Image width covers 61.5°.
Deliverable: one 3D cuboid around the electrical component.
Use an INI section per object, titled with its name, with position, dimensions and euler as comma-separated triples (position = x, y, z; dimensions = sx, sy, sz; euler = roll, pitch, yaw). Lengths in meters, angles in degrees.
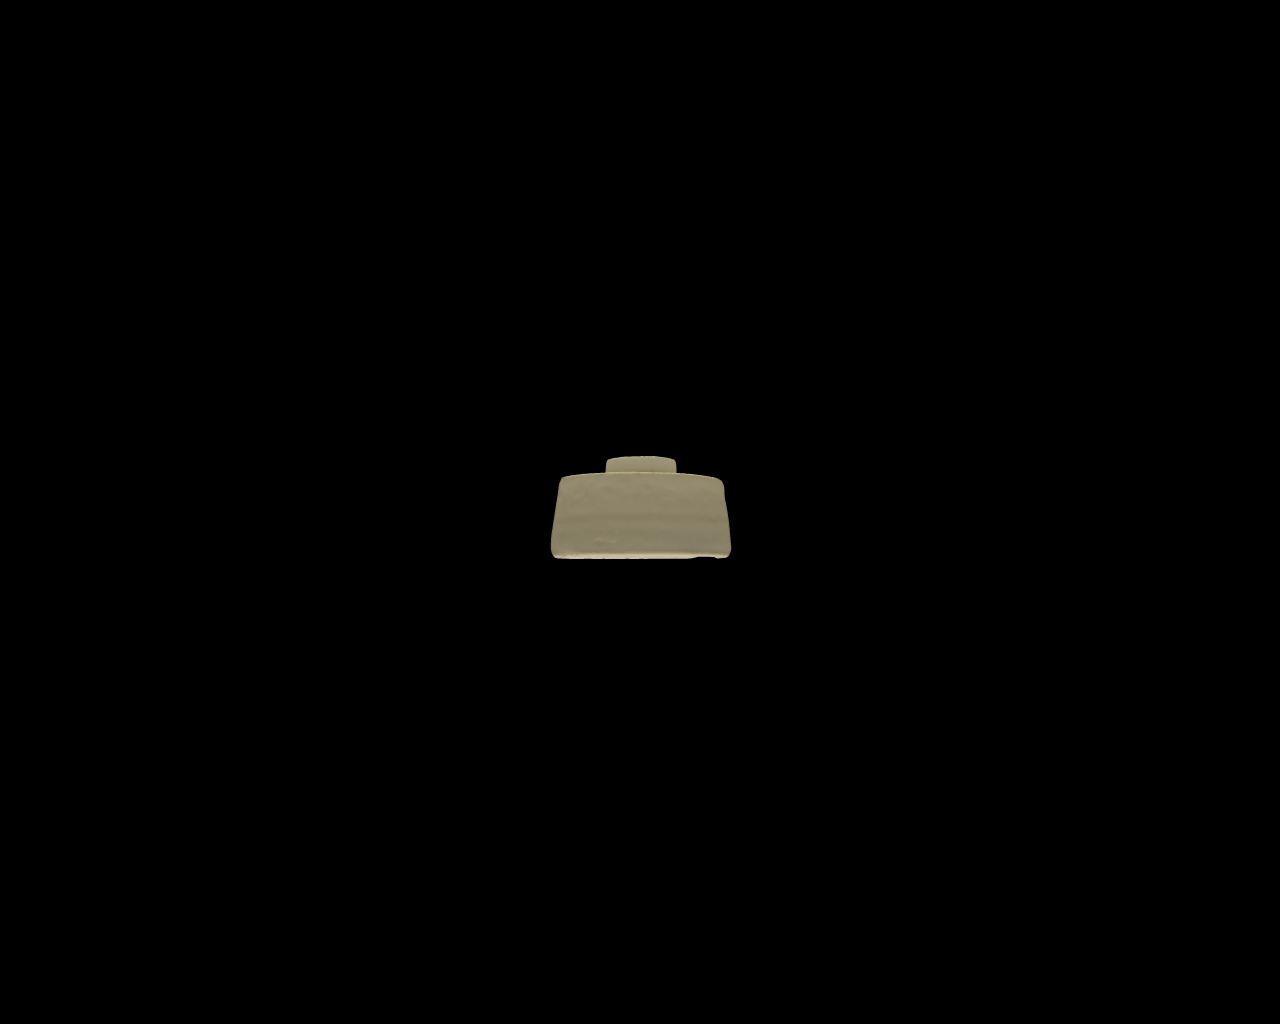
[electrical component]
position = 0.001, -0.003, 0.650
dimensions = 0.108, 0.060, 0.108
euler = 0, -3, 0
